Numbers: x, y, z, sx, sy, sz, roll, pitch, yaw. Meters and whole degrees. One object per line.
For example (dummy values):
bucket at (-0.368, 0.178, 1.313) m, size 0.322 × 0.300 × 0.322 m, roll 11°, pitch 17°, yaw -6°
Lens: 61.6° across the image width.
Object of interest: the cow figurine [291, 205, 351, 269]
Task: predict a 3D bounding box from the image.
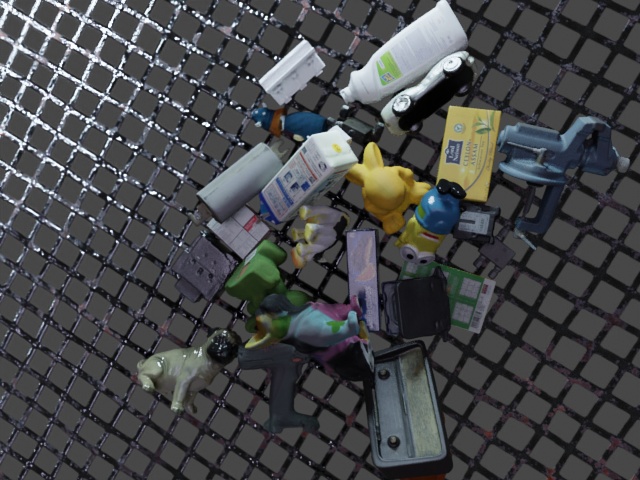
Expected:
cow figurine at (-0.003, -0.004, 1.042) m, size 0.098 × 0.167 × 0.068 m, roll -7°, pitch 62°, yaw -20°

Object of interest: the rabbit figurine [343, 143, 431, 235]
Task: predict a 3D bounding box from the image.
rabbit figurine at (0.123, -0.100, 0.989) m, size 0.122 × 0.173 × 0.162 m, roll -38°, pitch 89°, yaw 13°

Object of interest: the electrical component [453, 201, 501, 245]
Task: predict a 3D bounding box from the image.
electrical component at (0.275, -0.036, 1.013) m, size 0.119 × 0.047 × 0.074 m, roll 14°, pitch 93°, yaw 21°

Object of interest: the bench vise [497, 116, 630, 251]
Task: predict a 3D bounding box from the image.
bench vise at (0.417, -0.107, 0.968) m, size 0.224 × 0.129 × 0.240 m, roll 10°, pitch 114°, yaw -1°

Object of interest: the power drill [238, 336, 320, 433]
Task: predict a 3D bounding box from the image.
power drill at (-0.044, 0.273, 1.069) m, size 0.232 × 0.086 × 0.207 m, roll -4°, pitch 95°, yaw -1°

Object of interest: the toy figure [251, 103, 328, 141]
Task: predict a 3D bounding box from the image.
toy figure at (-0.063, -0.232, 1.078) m, size 0.155 × 0.064 × 0.057 m, roll 12°, pitch 131°, yaw 14°

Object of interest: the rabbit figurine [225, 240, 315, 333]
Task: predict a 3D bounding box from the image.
rabbit figurine at (-0.093, 0.115, 1.058) m, size 0.170 × 0.121 × 0.159 m, roll 39°, pitch 109°, yaw -17°

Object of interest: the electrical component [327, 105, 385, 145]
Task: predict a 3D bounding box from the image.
electrical component at (0.074, -0.225, 1.051) m, size 0.102 × 0.078 × 0.045 m, roll 32°, pitch 120°, yaw 14°

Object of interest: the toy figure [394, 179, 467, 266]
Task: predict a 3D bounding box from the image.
toy figure at (0.206, -0.030, 0.989) m, size 0.082 × 0.089 × 0.180 m, roll 32°, pitch 125°, yaw 15°

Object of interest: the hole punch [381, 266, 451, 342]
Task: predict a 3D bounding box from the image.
hole punch at (0.180, 0.126, 1.019) m, size 0.116 × 0.092 × 0.142 m, roll -4°, pitch 84°, yaw -20°

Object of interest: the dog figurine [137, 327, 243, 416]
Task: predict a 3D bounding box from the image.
dog figurine at (-0.270, 0.241, 1.113) m, size 0.172 × 0.121 × 0.190 m, roll 33°, pitch 82°, yaw 5°

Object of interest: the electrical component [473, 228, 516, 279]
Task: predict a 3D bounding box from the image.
electrical component at (0.340, 0.025, 1.027) m, size 0.063 × 0.021 × 0.094 m, roll 38°, pitch 96°, yaw 8°

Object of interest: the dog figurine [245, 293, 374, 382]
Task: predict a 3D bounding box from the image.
dog figurine at (-0.022, 0.182, 0.987) m, size 0.219 × 0.108 × 0.191 m, roll -10°, pitch 110°, yaw 13°

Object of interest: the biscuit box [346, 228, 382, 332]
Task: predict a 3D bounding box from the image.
biscuit box at (0.087, 0.079, 1.054) m, size 0.063 × 0.059 × 0.202 m, roll -3°, pitch 91°, yaw 11°

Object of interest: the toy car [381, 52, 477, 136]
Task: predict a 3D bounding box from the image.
toy car at (0.209, -0.275, 1.018) m, size 0.202 × 0.073 × 0.056 m, roll -38°, pitch 49°, yaw 8°

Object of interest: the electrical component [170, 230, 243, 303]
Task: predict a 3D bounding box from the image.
electrical component at (-0.237, 0.062, 1.115) m, size 0.115 × 0.058 × 0.134 m, roll 38°, pitch 96°, yaw 10°

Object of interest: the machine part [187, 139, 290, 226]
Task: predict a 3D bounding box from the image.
machine part at (-0.155, -0.112, 1.061) m, size 0.243 × 0.079 × 0.079 m, roll -42°, pitch 83°, yaw -13°

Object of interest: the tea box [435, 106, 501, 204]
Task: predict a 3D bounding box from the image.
tea box at (0.276, -0.158, 1.013) m, size 0.098 × 0.068 × 0.169 m, roll 7°, pitch 93°, yaw 9°

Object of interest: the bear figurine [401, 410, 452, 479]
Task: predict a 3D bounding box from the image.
bear figurine at (0.200, 0.443, 1.027) m, size 0.120 × 0.132 × 0.195 m, roll -12°, pitch 107°, yaw 11°

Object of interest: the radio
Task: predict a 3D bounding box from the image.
radio at (0.152, 0.305, 0.974) m, size 0.131 × 0.073 × 0.230 m, roll -16°, pitch 44°, yaw 12°
